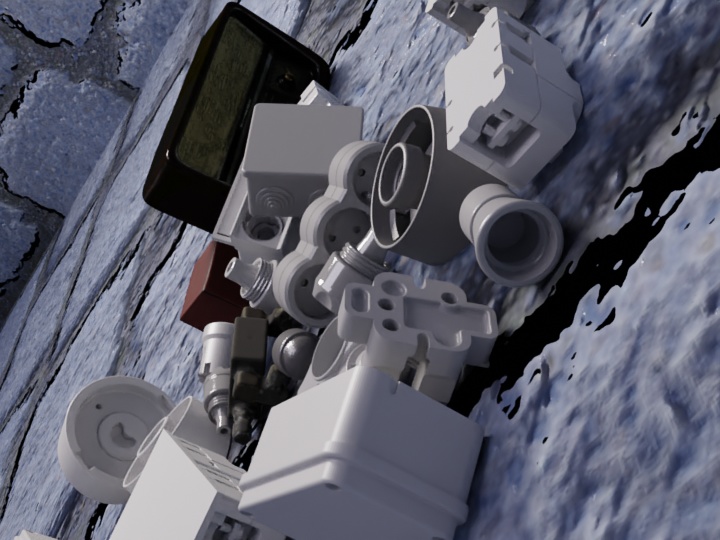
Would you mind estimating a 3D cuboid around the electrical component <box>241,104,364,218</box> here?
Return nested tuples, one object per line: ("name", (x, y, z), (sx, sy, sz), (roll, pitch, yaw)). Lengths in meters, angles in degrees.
("electrical component", (-0.043, -0.085, 0.846), (0.099, 0.100, 0.048), (-86, -3, -45))

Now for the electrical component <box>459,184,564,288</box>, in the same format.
("electrical component", (0.074, -0.021, 0.552), (0.044, 0.044, 0.065), (-59, 15, 11))

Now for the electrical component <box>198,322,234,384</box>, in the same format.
("electrical component", (-0.117, 0.073, 0.911), (0.040, 0.040, 0.046), (-37, 37, 51))

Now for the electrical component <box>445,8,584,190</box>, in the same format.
("electrical component", (0.085, -0.093, 0.594), (0.050, 0.056, 0.089), (-49, 24, 35))

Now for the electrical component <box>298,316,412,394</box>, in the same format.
("electrical component", (0.003, 0.062, 0.615), (0.077, 0.044, 0.079), (-56, 21, 18))

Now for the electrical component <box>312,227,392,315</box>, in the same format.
("electrical component", (0.000, 0.000, 0.705), (0.062, 0.043, 0.043), (-58, 20, 10))

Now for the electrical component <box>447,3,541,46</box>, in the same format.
("electrical component", (0.081, -0.143, 0.659), (0.035, 0.061, 0.035), (-51, 23, 31))

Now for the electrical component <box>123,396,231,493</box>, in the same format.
("electrical component", (-0.145, 0.154, 0.874), (0.099, 0.064, 0.099), (-49, 11, 13))

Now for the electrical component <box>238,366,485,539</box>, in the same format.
("electrical component", (-0.002, 0.100, 0.529), (0.113, 0.078, 0.057), (-33, 33, 55))

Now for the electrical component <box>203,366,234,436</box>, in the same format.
("electrical component", (-0.107, 0.106, 0.850), (0.035, 0.035, 0.061), (-53, 25, 26))

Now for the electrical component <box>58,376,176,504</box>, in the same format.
("electrical component", (-0.216, 0.156, 0.957), (0.060, 0.108, 0.108), (-51, 22, 46))

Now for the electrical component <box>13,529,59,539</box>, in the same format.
("electrical component", (-0.218, 0.250, 0.830), (0.109, 0.109, 0.056), (-7, 60, 67))

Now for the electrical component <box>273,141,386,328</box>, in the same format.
("electrical component", (-0.018, -0.029, 0.773), (0.138, 0.052, 0.074), (-63, 20, 0))

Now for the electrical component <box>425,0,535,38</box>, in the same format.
("electrical component", (0.089, -0.202, 0.725), (0.050, 0.056, 0.089), (-31, 37, 56))

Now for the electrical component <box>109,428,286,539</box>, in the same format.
("electrical component", (-0.113, 0.184, 0.723), (0.105, 0.060, 0.186), (-65, 20, -6))

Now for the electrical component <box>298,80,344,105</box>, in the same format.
("electrical component", (-0.044, -0.138, 0.995), (0.055, 0.048, 0.066), (-49, 22, 15))

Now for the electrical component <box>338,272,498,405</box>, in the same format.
("electrical component", (0.025, 0.042, 0.551), (0.058, 0.078, 0.057), (-89, 12, -52))

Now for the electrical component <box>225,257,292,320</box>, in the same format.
("electrical component", (-0.076, 0.011, 0.854), (0.043, 0.062, 0.043), (-51, 23, 31))

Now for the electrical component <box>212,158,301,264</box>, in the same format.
("electrical component", (-0.066, -0.062, 0.912), (0.063, 0.079, 0.121), (92, -165, -66))

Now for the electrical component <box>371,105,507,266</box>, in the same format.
("electrical component", (0.048, -0.052, 0.657), (0.099, 0.064, 0.099), (-167, 90, -70))
